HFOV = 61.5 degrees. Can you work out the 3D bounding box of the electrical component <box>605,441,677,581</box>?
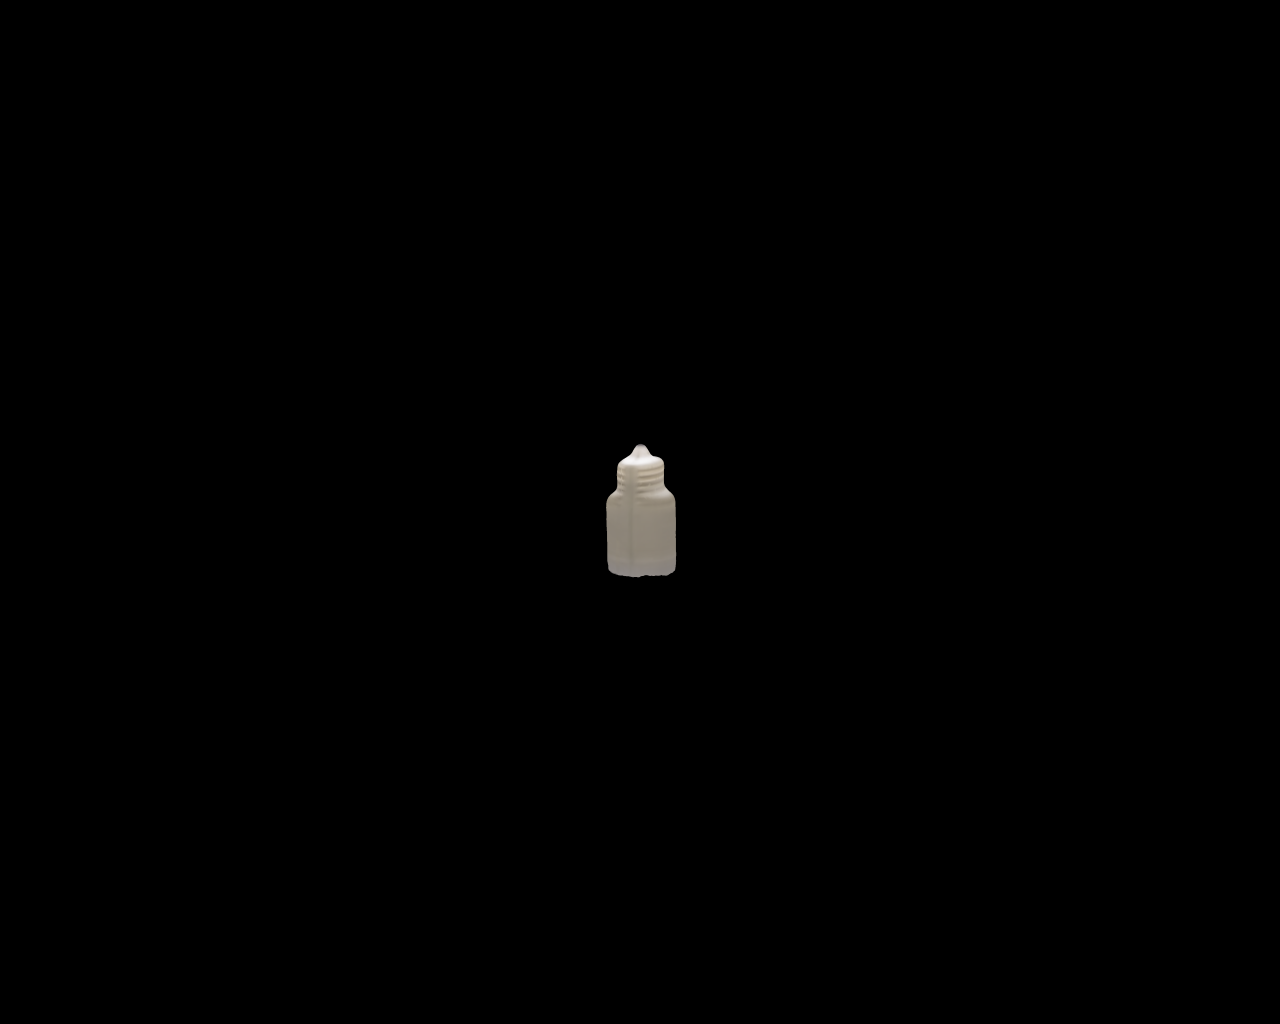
[{"bbox_3d":[0.001,-0.003,0.650,0.043,0.080,0.043,0,11,0],"label":"electrical component"}]
